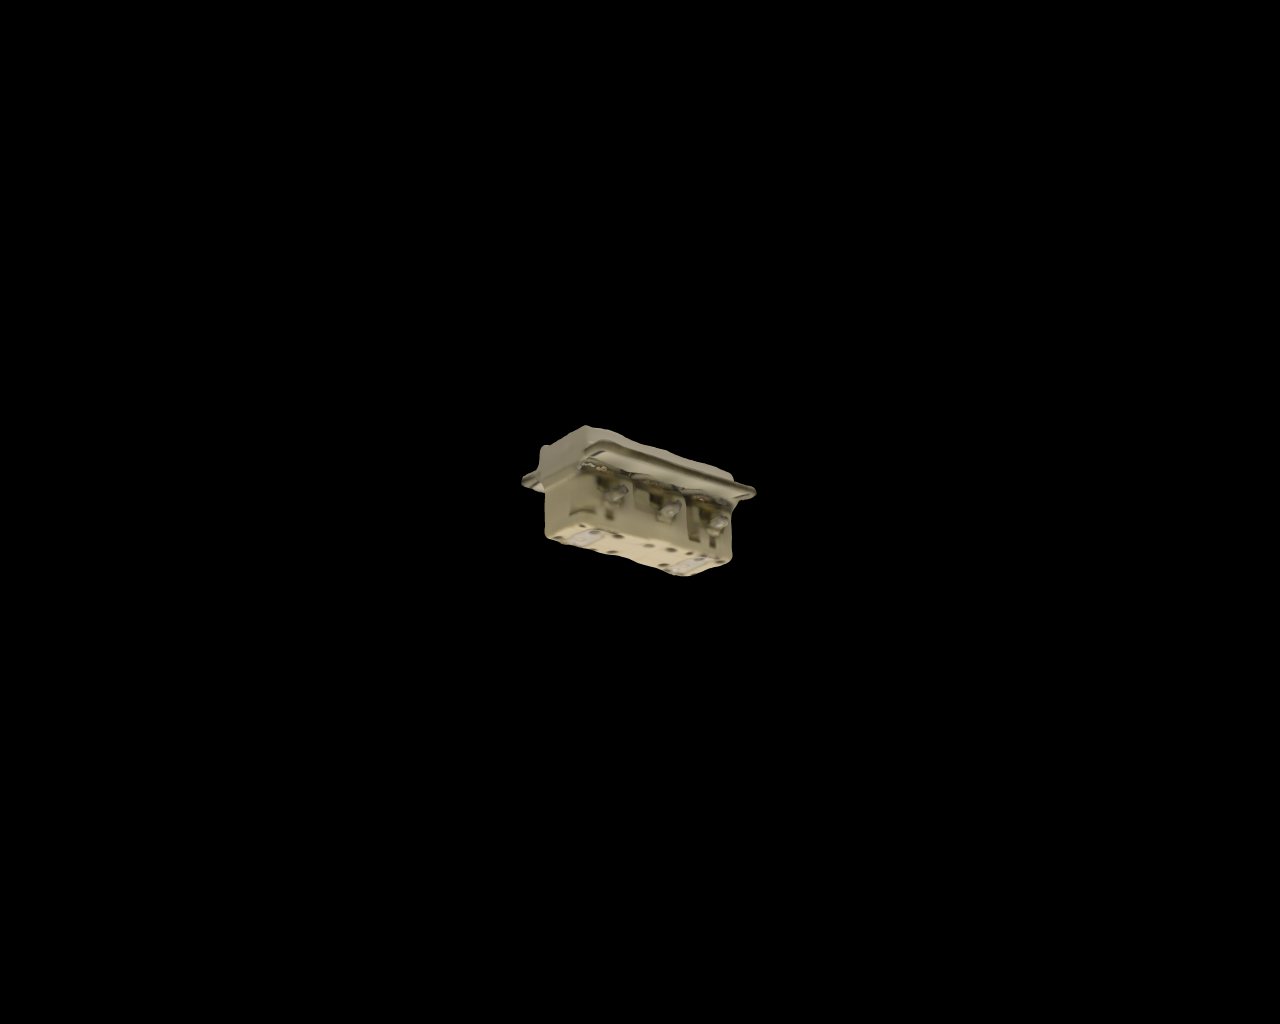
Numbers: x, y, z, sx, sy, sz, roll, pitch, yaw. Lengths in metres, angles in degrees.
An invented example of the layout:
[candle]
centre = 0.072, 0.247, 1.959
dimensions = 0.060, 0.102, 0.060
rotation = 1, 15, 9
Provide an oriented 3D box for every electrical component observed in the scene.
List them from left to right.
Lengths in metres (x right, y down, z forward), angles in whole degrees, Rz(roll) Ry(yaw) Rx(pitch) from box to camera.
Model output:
[electrical component]
centre = 0.001, -0.003, 0.650
dimensions = 0.121, 0.063, 0.078
rotation = 17, -27, -38
